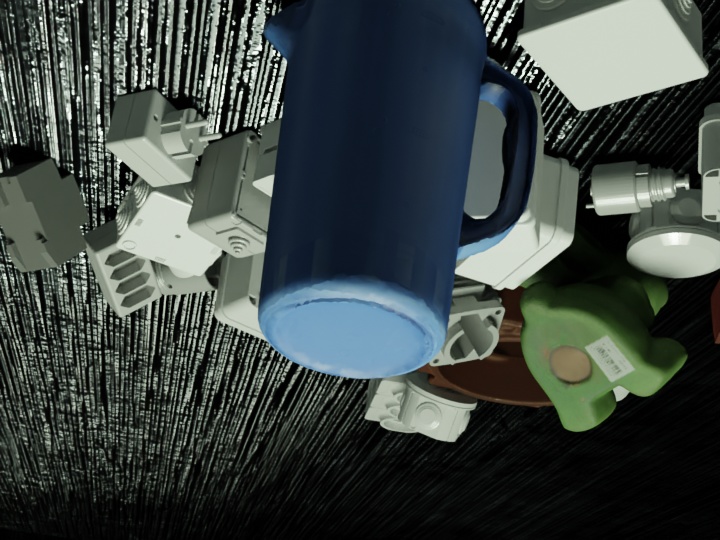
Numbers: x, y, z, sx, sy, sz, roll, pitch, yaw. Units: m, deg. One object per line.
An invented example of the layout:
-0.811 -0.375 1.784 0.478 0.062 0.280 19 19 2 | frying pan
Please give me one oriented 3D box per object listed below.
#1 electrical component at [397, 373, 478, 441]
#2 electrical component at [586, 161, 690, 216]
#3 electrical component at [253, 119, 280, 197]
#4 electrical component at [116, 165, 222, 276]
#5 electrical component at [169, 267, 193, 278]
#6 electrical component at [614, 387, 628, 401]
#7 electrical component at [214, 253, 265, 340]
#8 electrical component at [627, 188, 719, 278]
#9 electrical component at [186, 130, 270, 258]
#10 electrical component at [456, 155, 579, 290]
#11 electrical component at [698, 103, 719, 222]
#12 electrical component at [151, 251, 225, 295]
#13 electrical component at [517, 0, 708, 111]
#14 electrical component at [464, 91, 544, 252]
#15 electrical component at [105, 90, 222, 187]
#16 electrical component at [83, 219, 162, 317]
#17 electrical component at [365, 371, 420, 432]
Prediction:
0.082 0.146 1.161 0.080 0.051 0.080 18 -170 -3 | electrical component
0.215 -0.065 0.836 0.078 0.040 0.040 -4 152 23 | electrical component
-0.001 -0.066 0.866 0.089 0.061 0.150 -15 146 39 | electrical component
-0.158 -0.046 0.941 0.100 0.048 0.099 21 136 -25 | electrical component
-0.177 -0.027 1.020 0.044 0.044 0.065 -6 147 25 | electrical component
0.278 0.123 1.205 0.077 0.044 0.079 -15 147 38 | electrical component
-0.082 0.027 1.062 0.113 0.078 0.057 27 145 -36 | electrical component
0.261 -0.029 0.886 0.080 0.051 0.080 6 154 3 | electrical component
-0.099 -0.054 0.877 0.061 0.096 0.062 -13 148 37 | electrical component
0.124 -0.040 0.870 0.057 0.078 0.113 17 153 -13 | electrical component
0.301 -0.078 0.766 0.113 0.057 0.078 -1 153 16 | electrical component
-0.177 0.003 1.077 0.081 0.043 0.043 -7 151 28 | electrical component
0.157 -0.151 0.664 0.100 0.048 0.100 -12 148 35 | electrical component
0.077 -0.071 0.783 0.109 0.108 0.056 -1 156 16 | electrical component
-0.146 -0.105 0.841 0.077 0.047 0.065 -6 151 26 | electrical component
-0.239 -0.012 1.046 0.047 0.076 0.083 -29 134 -21 | electrical component
0.062 0.141 1.280 0.089 0.061 0.150 9 154 -4 | electrical component
